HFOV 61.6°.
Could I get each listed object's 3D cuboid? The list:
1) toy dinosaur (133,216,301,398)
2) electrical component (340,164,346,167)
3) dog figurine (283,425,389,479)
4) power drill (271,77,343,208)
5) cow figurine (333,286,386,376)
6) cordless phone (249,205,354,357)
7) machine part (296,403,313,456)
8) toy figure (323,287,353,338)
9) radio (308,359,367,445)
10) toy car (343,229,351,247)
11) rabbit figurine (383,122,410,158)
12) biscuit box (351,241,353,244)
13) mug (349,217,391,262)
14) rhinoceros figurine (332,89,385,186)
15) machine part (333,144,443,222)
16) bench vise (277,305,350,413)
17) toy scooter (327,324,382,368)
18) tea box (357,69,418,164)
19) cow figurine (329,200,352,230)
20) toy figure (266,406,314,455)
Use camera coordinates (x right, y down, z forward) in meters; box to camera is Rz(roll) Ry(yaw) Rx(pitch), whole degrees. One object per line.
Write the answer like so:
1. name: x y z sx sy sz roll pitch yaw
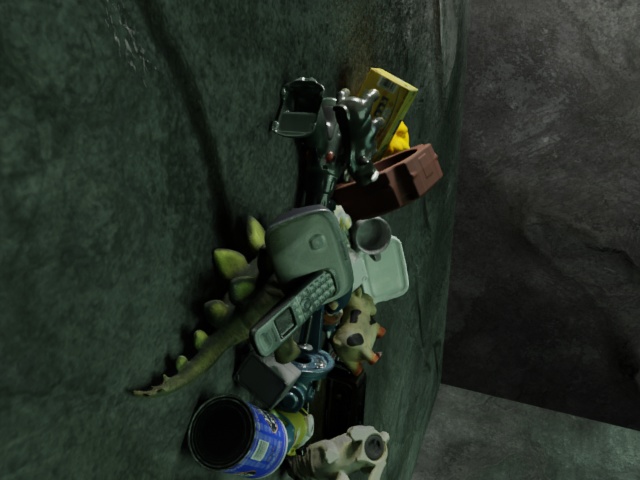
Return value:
1. toy dinosaur: -0.089 0.082 0.801 0.471 0.105 0.198 -55 140 -41
2. electrical component: 0.035 -0.199 1.073 0.078 0.045 0.102 -16 113 -69
3. dog figurine: 0.032 0.435 1.095 0.172 0.190 0.121 -7 81 -31
4. power drill: -0.009 -0.162 0.930 0.207 0.086 0.232 41 59 -61
5. cow figurine: 0.075 0.180 1.157 0.127 0.085 0.195 45 32 -11
6. cordless phone: -0.043 0.051 0.707 0.184 0.089 0.146 -44 129 -38
7. machine part: -0.042 0.357 1.078 0.039 0.084 0.139 18 66 -26
8. toy figure: 0.024 0.125 1.047 0.064 0.058 0.154 -28 148 -42
9. radio: 0.026 0.375 1.163 0.073 0.131 0.229 -36 131 -64
10. toy car: 0.045 0.041 1.180 0.201 0.056 0.073 72 34 -49
11. rabbit figurine: 0.137 -0.271 1.224 0.173 0.122 0.162 36 63 -45
12. biscuit box: 0.113 -0.028 1.321 0.059 0.063 0.202 -43 137 -57
13. mug: 0.107 -0.011 1.186 0.109 0.081 0.107 66 -5 -21
14. rhinoceros figurine: 0.071 -0.176 0.946 0.190 0.073 0.112 73 27 -52
15. machine part: 0.142 -0.118 1.132 0.201 0.202 0.087 -39 109 -49
16. bench vise: -0.023 0.198 0.990 0.223 0.129 0.240 -20 122 -69
17. toy scooter: 0.069 0.291 1.236 0.075 0.135 0.183 35 67 -68
18. tea box: 0.116 -0.254 1.108 0.169 0.098 0.068 -61 167 26
19. cow figurine: -0.001 -0.002 1.025 0.098 0.068 0.167 54 44 -43
20. toy figure: -0.076 0.337 0.959 0.082 0.089 0.180 -48 155 17
